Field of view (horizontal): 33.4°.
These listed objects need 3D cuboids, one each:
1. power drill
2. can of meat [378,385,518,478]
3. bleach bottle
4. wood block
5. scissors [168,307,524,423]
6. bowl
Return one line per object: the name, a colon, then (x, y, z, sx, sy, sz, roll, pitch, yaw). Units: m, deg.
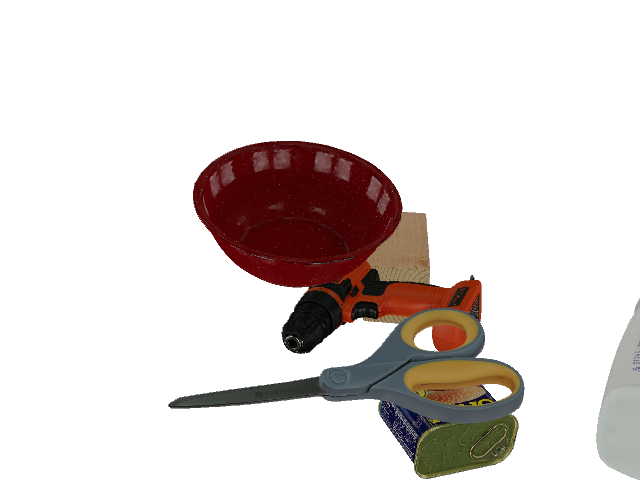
power drill: (0.069, 0.078, 1.148, 0.188, 0.057, 0.184, 9, 29, 22)
can of meat: (0.114, 0.162, 0.972, 0.102, 0.057, 0.084, -7, 31, -22)
bleach bottle: (0.260, 0.083, 0.739, 0.103, 0.068, 0.250, 11, 22, 21)
wood block: (0.112, 0.036, 1.584, 0.091, 0.090, 0.206, 4, 24, 2)
scissors: (0.018, 0.071, 0.629, 0.202, 0.016, 0.096, 4, 37, 1)
bowl: (-0.019, -0.013, 0.834, 0.162, 0.055, 0.162, 4, 37, -3)
